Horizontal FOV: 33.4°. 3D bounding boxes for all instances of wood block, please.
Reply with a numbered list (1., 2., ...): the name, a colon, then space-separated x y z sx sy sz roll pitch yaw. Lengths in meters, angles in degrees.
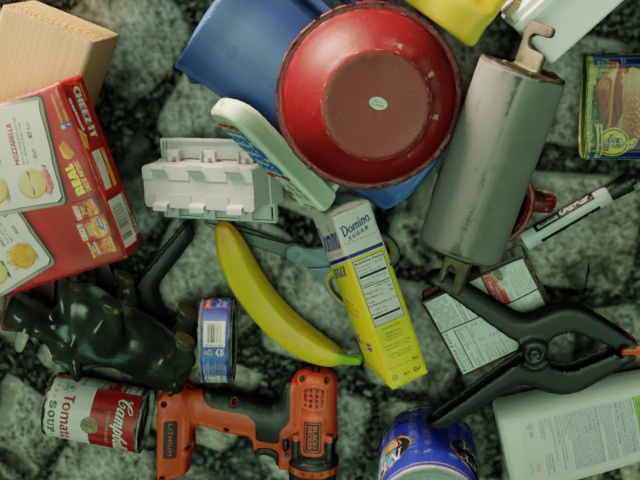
1. wood block: -0.275 -0.113 1.021 0.091 0.090 0.206 21 106 -1

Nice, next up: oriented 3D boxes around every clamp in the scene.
1. clamp: -0.205 0.045 1.081 0.120 0.039 0.171 17 104 -2
2. clamp: 0.197 0.095 1.018 0.210 0.036 0.164 -8 108 5

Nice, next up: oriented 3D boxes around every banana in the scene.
1. banana: -0.043 0.063 1.066 0.198 0.037 0.070 44 126 -6

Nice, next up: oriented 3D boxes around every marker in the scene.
1. marker: 0.250 -0.028 1.030 0.121 0.020 0.020 -31 100 12

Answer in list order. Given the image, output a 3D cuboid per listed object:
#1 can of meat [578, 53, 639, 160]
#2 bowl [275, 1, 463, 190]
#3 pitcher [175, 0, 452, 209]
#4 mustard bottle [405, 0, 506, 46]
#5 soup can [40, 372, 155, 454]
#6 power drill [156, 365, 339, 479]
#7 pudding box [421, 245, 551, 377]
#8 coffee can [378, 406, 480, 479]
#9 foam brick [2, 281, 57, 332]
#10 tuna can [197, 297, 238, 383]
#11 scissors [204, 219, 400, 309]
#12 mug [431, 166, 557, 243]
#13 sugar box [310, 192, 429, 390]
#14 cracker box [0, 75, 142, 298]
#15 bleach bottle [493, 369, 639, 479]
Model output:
1. can of meat: 0.284 -0.123 0.983 0.084 0.057 0.102 1 104 8
2. bowl: 0.044 -0.115 0.888 0.162 0.055 0.162 -1 105 -3
3. pitcher: 0.005 -0.145 0.964 0.242 0.149 0.145 37 85 -8
4. mustard bottle: 0.072 -0.247 0.918 0.191 0.096 0.058 34 128 -1
5. soup can: -0.229 0.178 1.106 0.102 0.068 0.068 10 106 3
6. power drill: -0.074 0.216 1.108 0.187 0.057 0.184 3 102 2
7. pudding box: 0.169 0.071 1.055 0.113 0.039 0.090 -26 102 13
8. coffee can: 0.107 0.239 1.052 0.103 0.140 0.103 1 105 5
9. foam brick: -0.288 0.051 1.086 0.053 0.051 0.078 9 105 1
10. tuna can: -0.101 0.100 1.062 0.033 0.086 0.086 0 105 0
11. scissors: -0.007 0.001 1.064 0.201 0.016 0.096 34 103 -5
12. mug: 0.163 -0.044 1.001 0.117 0.081 0.093 6 106 4
13. sugar box: 0.045 0.046 1.011 0.048 0.093 0.176 -25 102 -10
14. cracker box: -0.288 -0.036 0.959 0.214 0.072 0.164 -17 102 11
15. bleach bottle: 0.305 0.182 1.060 0.251 0.068 0.102 -12 105 6
